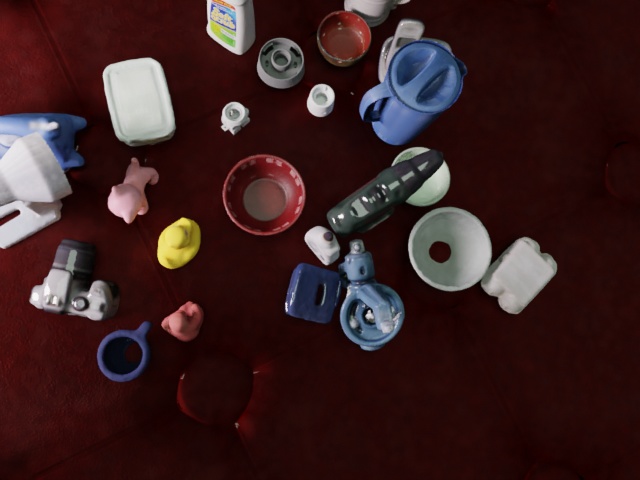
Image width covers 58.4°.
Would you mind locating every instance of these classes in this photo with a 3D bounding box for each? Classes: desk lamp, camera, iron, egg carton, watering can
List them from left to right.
[{"bbox_3d":[-0.578,-0.195,1.058,0.258,0.141,0.119,0,82,-6],"label":"iron"},{"bbox_3d":[-0.532,-0.083,1.012,0.203,0.213,0.118,-33,86,-9],"label":"desk lamp"},{"bbox_3d":[-0.446,0.071,1.057,0.143,0.100,0.137,11,81,-4],"label":"camera"},{"bbox_3d":[0.102,-0.518,1.144,0.173,0.194,0.101,-8,83,-6],"label":"watering can"},{"bbox_3d":[0.401,0.070,1.159,0.107,0.069,0.150,45,81,1],"label":"egg carton"}]

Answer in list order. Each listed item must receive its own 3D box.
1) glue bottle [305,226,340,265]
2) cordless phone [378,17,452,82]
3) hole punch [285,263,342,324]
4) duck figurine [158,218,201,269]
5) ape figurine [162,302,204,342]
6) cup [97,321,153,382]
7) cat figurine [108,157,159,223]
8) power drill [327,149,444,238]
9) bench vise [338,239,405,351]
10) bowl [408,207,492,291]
[{"bbox_3d":[0.010,0.004,1.076,0.037,0.173,0.078,-38,87,-9],"label":"glue bottle"},{"bbox_3d":[0.199,-0.375,1.139,0.147,0.185,0.094,1,82,-5],"label":"cordless phone"},{"bbox_3d":[-0.010,0.102,1.102,0.101,0.091,0.109,12,81,-4],"label":"hole punch"},{"bbox_3d":[-0.272,0.003,1.091,0.077,0.086,0.105,28,81,-1],"label":"duck figurine"},{"bbox_3d":[-0.258,0.153,1.070,0.078,0.092,0.076,-6,83,-6],"label":"ape figurine"},{"bbox_3d":[-0.343,0.199,1.053,0.091,0.095,0.118,35,81,0],"label":"cup"},{"bbox_3d":[-0.358,-0.093,1.079,0.067,0.117,0.128,13,81,-4],"label":"cat figurine"},{"bbox_3d":[0.112,-0.080,1.079,0.230,0.208,0.075,-34,87,-9],"label":"power drill"},{"bbox_3d":[0.080,0.105,1.046,0.121,0.219,0.207,-29,86,-8],"label":"bench vise"},{"bbox_3d":[0.252,0.021,1.148,0.167,0.074,0.167,1,82,-6],"label":"bowl"}]
